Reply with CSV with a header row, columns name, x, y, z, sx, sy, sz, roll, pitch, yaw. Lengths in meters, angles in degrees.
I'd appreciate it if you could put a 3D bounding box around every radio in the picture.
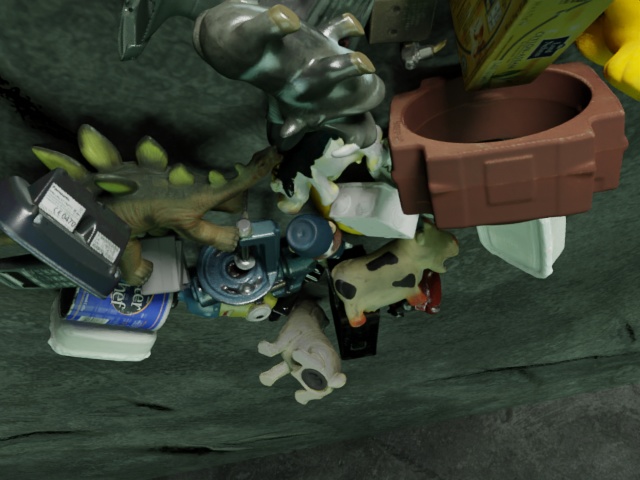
name,x,y,z,sx,sy,sz,roll,pitch,yaw
radio,0.059,0.124,0.972,0.073,0.131,0.229,-10,150,-1

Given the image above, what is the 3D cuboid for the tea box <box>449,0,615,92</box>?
name,x,y,z,sx,sy,sz,roll,pitch,yaw
tea box,0.161,-0.196,0.429,0.068,0.098,0.169,-8,176,1

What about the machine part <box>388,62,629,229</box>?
name,x,y,z,sx,sy,sz,roll,pitch,yaw
machine part,0.172,-0.098,0.529,0.201,0.201,0.087,-7,126,14

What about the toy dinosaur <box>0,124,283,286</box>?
name,x,y,z,sx,sy,sz,roll,pitch,yaw
toy dinosaur,-0.258,-0.037,0.649,0.472,0.105,0.198,-18,142,23

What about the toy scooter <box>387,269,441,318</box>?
name,x,y,z,sx,sy,sz,roll,pitch,yaw
toy scooter,0.156,0.079,0.919,0.075,0.135,0.184,4,149,-25

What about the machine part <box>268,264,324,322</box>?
name,x,y,z,sx,sy,sz,roll,pitch,yaw
machine part,-0.044,0.090,0.954,0.039,0.084,0.139,41,126,1

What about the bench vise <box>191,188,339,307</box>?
name,x,y,z,sx,sy,sz,roll,pitch,yaw
bench vise,-0.083,0.028,0.786,0.224,0.129,0.240,-7,155,-9

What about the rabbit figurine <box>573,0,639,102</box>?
name,x,y,z,sx,sy,sz,roll,pitch,yaw
rabbit figurine,0.274,-0.226,0.457,0.173,0.122,0.162,29,136,-20

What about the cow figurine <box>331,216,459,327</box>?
name,x,y,z,sx,sy,sz,roll,pitch,yaw
cow figurine,0.111,0.036,0.798,0.195,0.085,0.127,-22,106,7

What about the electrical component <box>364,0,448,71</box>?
name,x,y,z,sx,sy,sz,roll,pitch,yaw
electrical component,0.082,-0.208,0.495,0.078,0.045,0.102,-6,150,-9

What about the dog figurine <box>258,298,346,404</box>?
name,x,y,z,sx,sy,sz,roll,pitch,yaw
dog figurine,-0.006,0.187,0.984,0.172,0.190,0.121,24,126,16

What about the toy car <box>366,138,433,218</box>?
name,x,y,z,sx,sy,sz,roll,pitch,yaw
toy car,0.138,-0.080,0.718,0.073,0.056,0.201,-29,144,30

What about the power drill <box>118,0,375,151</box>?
name,x,y,z,sx,sy,sz,roll,pitch,yaw
power drill,-0.068,-0.173,0.482,0.207,0.086,0.232,13,142,-26

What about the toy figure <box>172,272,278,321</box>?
name,x,y,z,sx,sy,sz,roll,pitch,yaw
toy figure,-0.160,0.089,0.904,0.180,0.089,0.082,9,-176,-12

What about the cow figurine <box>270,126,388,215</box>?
name,x,y,z,sx,sy,sz,roll,pitch,yaw
cow figurine,-0.010,-0.094,0.640,0.167,0.068,0.098,-34,128,31

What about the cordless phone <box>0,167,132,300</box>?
name,x,y,z,sx,sy,sz,roll,pitch,yaw
cordless phone,-0.309,0.004,0.561,0.184,0.089,0.146,-8,143,25

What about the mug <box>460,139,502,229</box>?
name,x,y,z,sx,sy,sz,roll,pitch,yaw
mug,0.183,-0.071,0.651,0.107,0.081,0.109,-41,130,-18

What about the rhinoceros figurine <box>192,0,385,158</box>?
name,x,y,z,sx,sy,sz,roll,pitch,yaw
rhinoceros figurine,-0.011,-0.130,0.439,0.112,0.073,0.190,-36,143,28

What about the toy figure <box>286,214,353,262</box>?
name,x,y,z,sx,sy,sz,roll,pitch,yaw
toy figure,0.000,-0.001,0.733,0.064,0.057,0.154,2,175,17
